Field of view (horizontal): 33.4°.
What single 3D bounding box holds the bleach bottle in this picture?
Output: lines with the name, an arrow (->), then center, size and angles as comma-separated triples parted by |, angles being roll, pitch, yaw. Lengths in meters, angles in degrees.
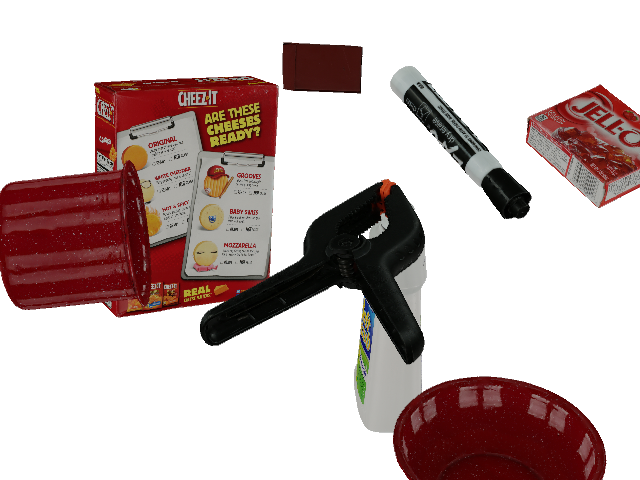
bleach bottle -> 0.069, 0.066, 1.027 | 0.068, 0.251, 0.102 | -3, 37, -3

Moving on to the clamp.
clamp -> 0.012, 0.019, 0.797 | 0.165, 0.036, 0.209 | 0, 33, 18

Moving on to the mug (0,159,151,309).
mug -> -0.155, 0.000, 0.685 | 0.081, 0.093, 0.117 | -6, -1, -1

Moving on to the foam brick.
foam brick -> 0.002, -0.188, 1.165 | 0.078, 0.051, 0.053 | 0, 11, -16

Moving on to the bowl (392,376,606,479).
bowl -> 0.136, 0.176, 0.831 | 0.162, 0.055, 0.162 | 0, 32, 0

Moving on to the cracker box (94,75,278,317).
cracker box -> -0.130, -0.045, 1.021 | 0.163, 0.214, 0.072 | -7, 20, -30

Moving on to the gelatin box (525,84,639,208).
gelatin box -> 0.211, -0.073, 0.804 | 0.073, 0.030, 0.089 | -24, 52, -20

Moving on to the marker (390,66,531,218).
marker -> 0.077, -0.055, 0.593 | 0.020, 0.020, 0.121 | 0, 42, -40
